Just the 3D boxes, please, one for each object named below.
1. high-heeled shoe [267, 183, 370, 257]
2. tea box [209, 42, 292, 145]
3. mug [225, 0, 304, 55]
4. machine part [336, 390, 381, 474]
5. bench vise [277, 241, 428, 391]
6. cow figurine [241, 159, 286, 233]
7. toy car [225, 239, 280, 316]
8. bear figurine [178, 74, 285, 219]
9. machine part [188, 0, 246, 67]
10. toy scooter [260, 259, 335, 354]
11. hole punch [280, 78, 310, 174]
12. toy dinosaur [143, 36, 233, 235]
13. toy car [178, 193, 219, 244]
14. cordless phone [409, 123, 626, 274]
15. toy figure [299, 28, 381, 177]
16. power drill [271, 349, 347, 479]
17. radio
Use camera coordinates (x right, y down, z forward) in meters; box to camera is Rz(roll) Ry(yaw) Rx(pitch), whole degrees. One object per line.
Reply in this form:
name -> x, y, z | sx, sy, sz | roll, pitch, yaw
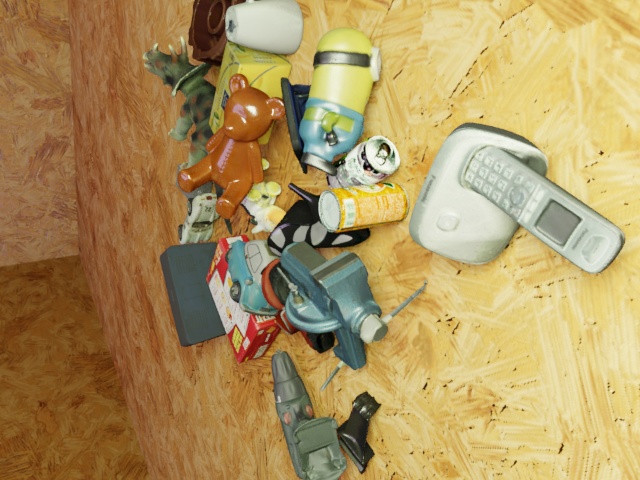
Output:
high-heeled shoe -> -0.002, -0.003, 0.853 | 0.145, 0.086, 0.248 | 36, 155, 10
tea box -> -0.123, -0.246, 0.922 | 0.068, 0.098, 0.169 | 60, 145, 31
mug -> -0.088, -0.341, 0.827 | 0.081, 0.107, 0.109 | 40, 133, 45
machine part -> 0.061, 0.297, 0.841 | 0.084, 0.039, 0.138 | 53, 142, 44
bench vise -> 0.031, 0.108, 0.764 | 0.224, 0.129, 0.240 | 25, 142, 41
cow figurine -> -0.113, -0.066, 0.986 | 0.167, 0.068, 0.098 | 64, 151, 30
toy car -> -0.106, 0.055, 0.996 | 0.103, 0.109, 0.162 | -43, 48, 29
bear figurine -> -0.137, -0.151, 0.858 | 0.120, 0.132, 0.195 | 35, 139, 5
machine part -> -0.172, -0.396, 0.961 | 0.179, 0.056, 0.179 | -6, 82, 48
toy scooter -> -0.050, 0.105, 0.911 | 0.183, 0.075, 0.135 | 62, 161, -19
hole punch -> -0.004, -0.177, 0.777 | 0.116, 0.092, 0.142 | 180, 76, -89
toy dinosaur -> -0.216, -0.225, 1.073 | 0.405, 0.131, 0.192 | 59, 145, 19
toy car -> -0.283, -0.044, 1.263 | 0.201, 0.073, 0.056 | -53, 54, 51
cordless phone -> 0.183, -0.013, 0.510 | 0.184, 0.089, 0.146 | 48, 137, 35
toy figure -> 0.020, -0.175, 0.680 | 0.082, 0.089, 0.180 | 26, 97, 50
power drill -> -0.031, 0.314, 0.925 | 0.207, 0.086, 0.232 | 172, 84, -69
radio -> -0.281, 0.122, 1.256 | 0.073, 0.131, 0.229 | -27, 76, 58
